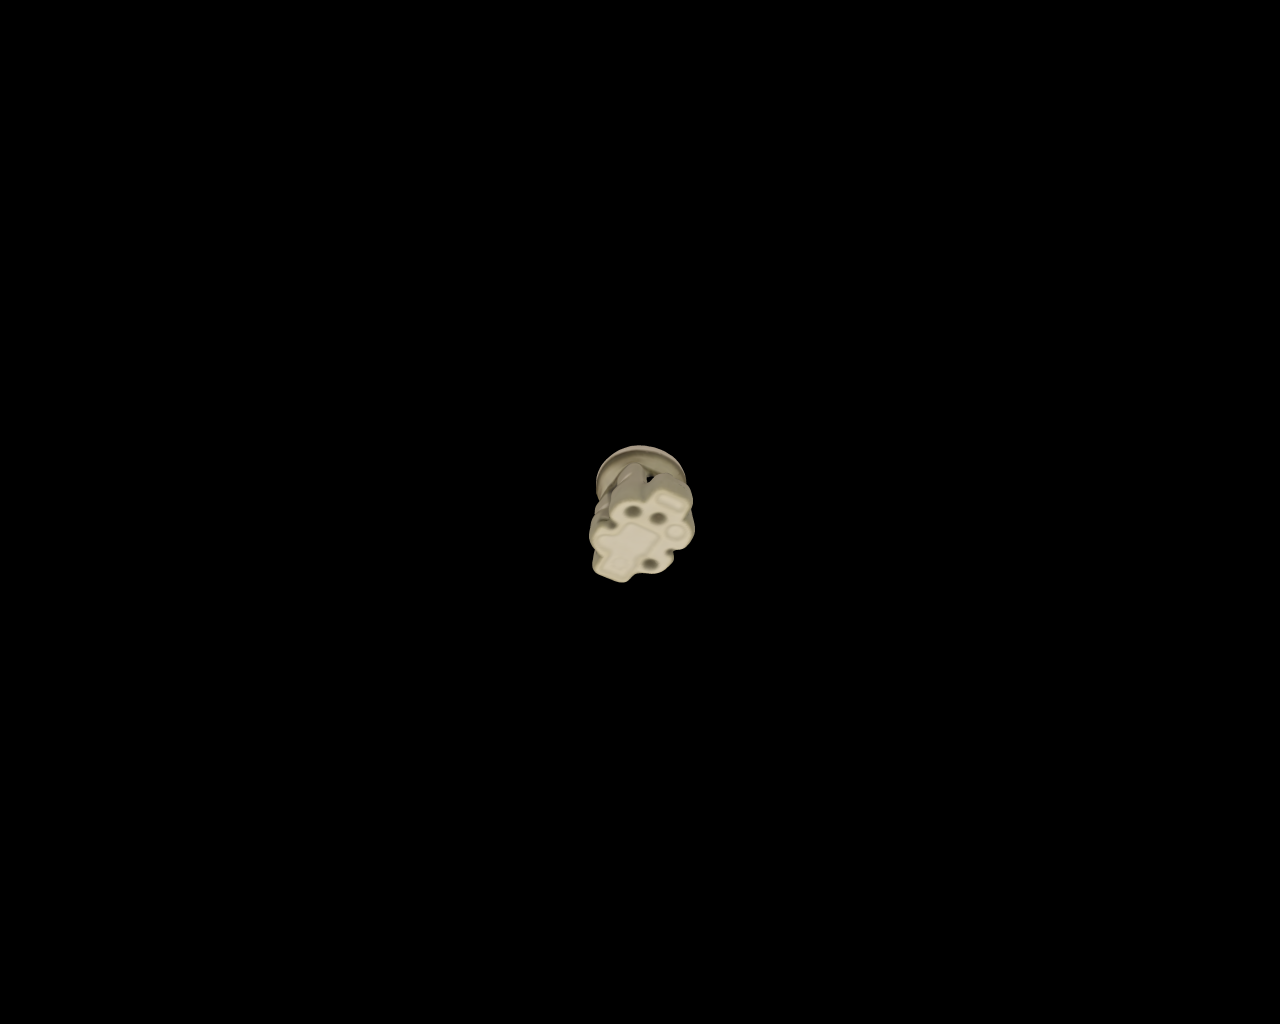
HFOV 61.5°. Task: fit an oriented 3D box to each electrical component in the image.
[{"bbox_3d":[0.001,-0.003,0.650,0.058,0.057,0.078,25,-54,-20],"label":"electrical component"}]
